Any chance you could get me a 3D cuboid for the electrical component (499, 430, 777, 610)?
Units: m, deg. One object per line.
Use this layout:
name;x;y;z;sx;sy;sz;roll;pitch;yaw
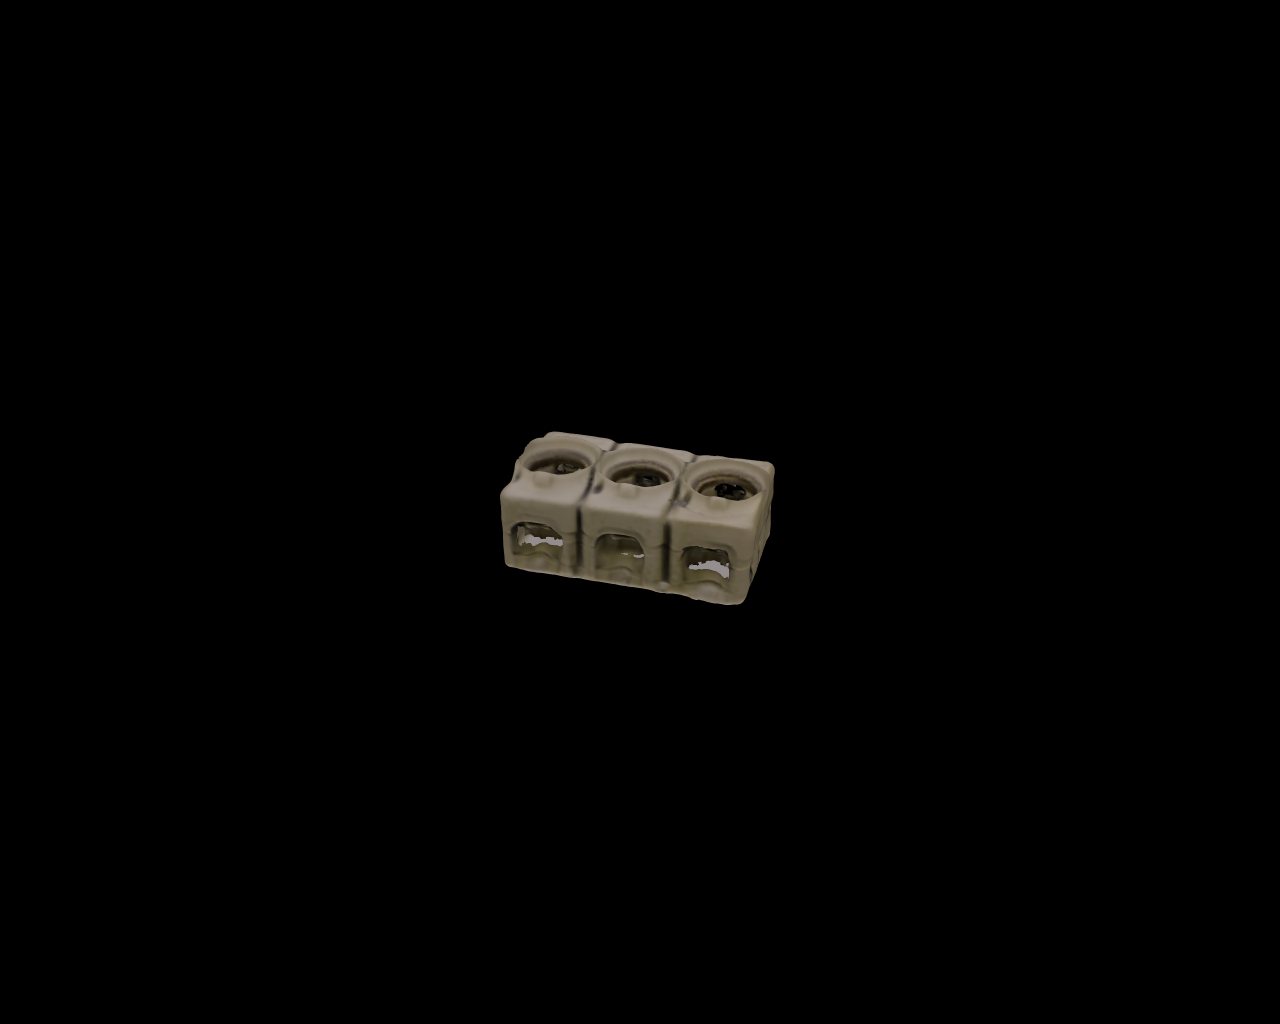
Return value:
electrical component;0.001;-0.003;0.650;0.150;0.061;0.090;8;32;14
